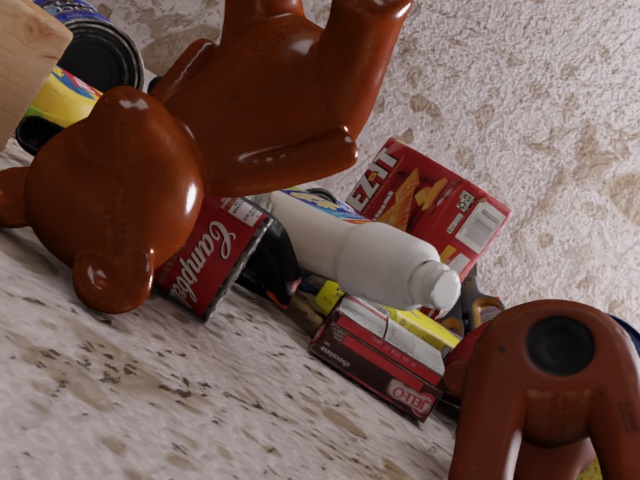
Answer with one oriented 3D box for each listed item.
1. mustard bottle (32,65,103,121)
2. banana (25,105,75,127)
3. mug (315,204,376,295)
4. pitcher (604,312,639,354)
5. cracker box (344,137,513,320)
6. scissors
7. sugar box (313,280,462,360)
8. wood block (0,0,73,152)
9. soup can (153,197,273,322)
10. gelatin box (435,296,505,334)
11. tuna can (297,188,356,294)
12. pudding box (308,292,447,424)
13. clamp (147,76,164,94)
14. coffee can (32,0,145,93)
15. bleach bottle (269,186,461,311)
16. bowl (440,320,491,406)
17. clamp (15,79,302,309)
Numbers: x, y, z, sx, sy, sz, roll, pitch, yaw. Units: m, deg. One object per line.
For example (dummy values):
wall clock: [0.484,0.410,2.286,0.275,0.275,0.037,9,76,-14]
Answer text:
mustard bottle: [-0.198,-0.102,0.820,0.191,0.058,0.096,30,5,-33]
banana: [-0.126,-0.062,0.730,0.198,0.037,0.069,8,-21,27]
mug: [0.036,0.025,0.956,0.093,0.081,0.117,35,5,15]
pitcher: [0.229,0.126,1.063,0.149,0.145,0.243,46,1,1]
cracker box: [0.084,-0.007,1.107,0.072,0.164,0.214,34,5,-23]
scissors: [0.134,0.060,1.051,0.016,0.096,0.202,51,10,-23]
sugar box: [0.085,0.087,0.883,0.176,0.048,0.093,28,7,-38]
wood block: [-0.266,-0.147,0.632,0.205,0.091,0.090,29,7,-40]
soup can: [-0.086,-0.010,0.591,0.102,0.068,0.068,33,5,-2]
gelatin box: [0.146,0.085,1.088,0.073,0.089,0.030,-2,75,-83]
tuna can: [-0.006,0.001,0.902,0.033,0.086,0.086,31,5,-40]
pudding box: [0.042,0.078,0.738,0.090,0.039,0.113,33,7,2]
clamp: [-0.102,-0.064,0.922,0.171,0.039,0.120,43,-19,5]
coffee can: [-0.227,-0.164,0.976,0.102,0.103,0.140,31,6,-30]
bleach bottle: [0.007,0.002,0.789,0.102,0.068,0.251,15,5,-43]
bowl: [0.163,0.097,0.802,0.162,0.055,0.162,9,-18,3]
clamp: [-0.078,-0.024,0.679,0.209,0.036,0.165,39,-28,-27]
